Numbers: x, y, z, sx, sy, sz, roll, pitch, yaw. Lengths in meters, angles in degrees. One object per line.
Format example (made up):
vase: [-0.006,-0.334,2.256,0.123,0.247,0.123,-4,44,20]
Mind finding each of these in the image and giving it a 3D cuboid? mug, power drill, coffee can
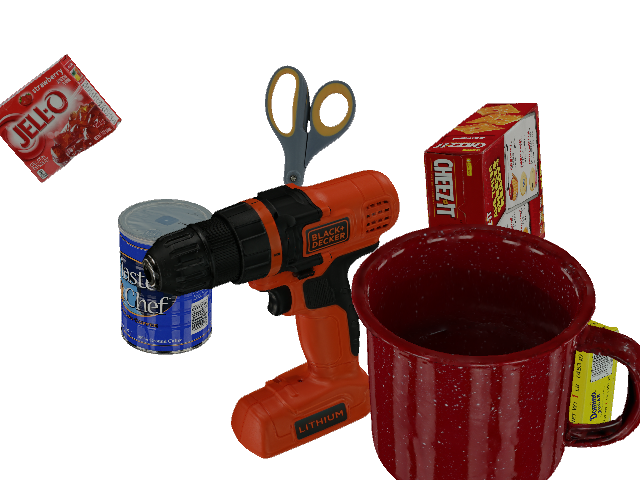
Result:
mug: [0.072,0.053,0.428,0.117,0.081,0.093,7,34,16]
power drill: [-0.027,0.054,0.727,0.184,0.188,0.057,-17,34,-26]
coffee can: [-0.169,0.039,1.170,0.103,0.140,0.103,3,27,-2]

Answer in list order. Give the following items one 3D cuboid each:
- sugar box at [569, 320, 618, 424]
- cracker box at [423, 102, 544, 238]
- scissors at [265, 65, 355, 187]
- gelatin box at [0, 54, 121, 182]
sugar box: [0.171,0.095,0.922,0.048,0.093,0.176,-12,22,-38]
cracker box: [0.180,-0.046,1.150,0.072,0.164,0.213,3,21,27]
scissors: [-0.007,-0.069,1.025,0.096,0.202,0.016,-7,0,2]
gelatin box: [-0.228,-0.103,0.912,0.089,0.073,0.030,-32,20,17]
